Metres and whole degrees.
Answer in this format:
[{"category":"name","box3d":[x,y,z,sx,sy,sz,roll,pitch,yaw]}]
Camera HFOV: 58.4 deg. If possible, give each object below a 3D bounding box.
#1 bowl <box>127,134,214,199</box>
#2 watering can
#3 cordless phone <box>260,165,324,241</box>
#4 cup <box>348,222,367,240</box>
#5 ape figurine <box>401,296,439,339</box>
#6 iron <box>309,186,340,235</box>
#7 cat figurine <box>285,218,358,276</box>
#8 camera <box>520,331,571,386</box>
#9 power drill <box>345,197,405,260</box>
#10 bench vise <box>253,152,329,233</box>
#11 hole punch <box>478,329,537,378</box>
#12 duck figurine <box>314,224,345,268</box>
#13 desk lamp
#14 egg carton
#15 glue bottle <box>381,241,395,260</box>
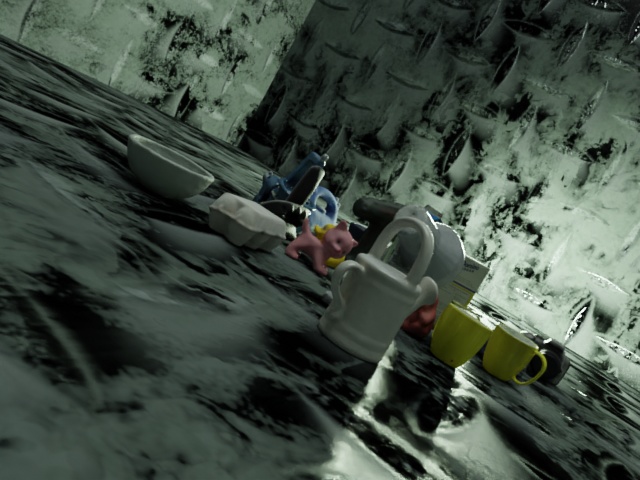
[{"category":"bowl","box3d":[-0.283,-0.122,1.048,0.167,0.074,0.167,29,7,-4]},{"category":"watering can","box3d":[0.090,0.059,0.780,0.100,0.194,0.173,33,8,29]},{"category":"cordless phone","box3d":[-0.069,-0.101,1.322,0.094,0.185,0.148,32,7,22]},{"category":"cup","box3d":[0.111,0.009,1.642,0.091,0.095,0.118,32,7,21]},{"category":"ape figurine","box3d":[0.189,0.134,1.074,0.076,0.092,0.077,28,7,-13]},{"category":"iron","box3d":[-0.003,-0.092,1.708,0.118,0.141,0.259,34,8,33]},{"category":"cat figurine","box3d":[0.011,0.004,1.169,0.128,0.117,0.067,29,7,-4]},{"category":"camera","box3d":[0.544,0.285,1.410,0.143,0.101,0.137,32,7,20]},{"category":"power drill","box3d":[0.164,-0.012,1.540,0.230,0.208,0.075,25,8,-33]},{"category":"bench vise","box3d":[-0.078,-0.150,1.492,0.207,0.219,0.122,33,7,23]},{"category":"hole punch","box3d":[0.398,0.230,1.247,0.109,0.091,0.101,27,7,-18]},{"category":"duck figurine","box3d":[0.018,0.007,1.311,0.104,0.086,0.078,31,7,13]},{"category":"desk lamp","box3d":[0.138,0.050,0.962,0.117,0.213,0.204,34,8,33]},{"category":"egg carton","box3d":[-0.130,-0.030,1.038,0.107,0.069,0.151,33,8,24]},{"category":"glue bottle","box3d":[0.220,0.031,1.609,0.077,0.173,0.037,35,9,40]}]
